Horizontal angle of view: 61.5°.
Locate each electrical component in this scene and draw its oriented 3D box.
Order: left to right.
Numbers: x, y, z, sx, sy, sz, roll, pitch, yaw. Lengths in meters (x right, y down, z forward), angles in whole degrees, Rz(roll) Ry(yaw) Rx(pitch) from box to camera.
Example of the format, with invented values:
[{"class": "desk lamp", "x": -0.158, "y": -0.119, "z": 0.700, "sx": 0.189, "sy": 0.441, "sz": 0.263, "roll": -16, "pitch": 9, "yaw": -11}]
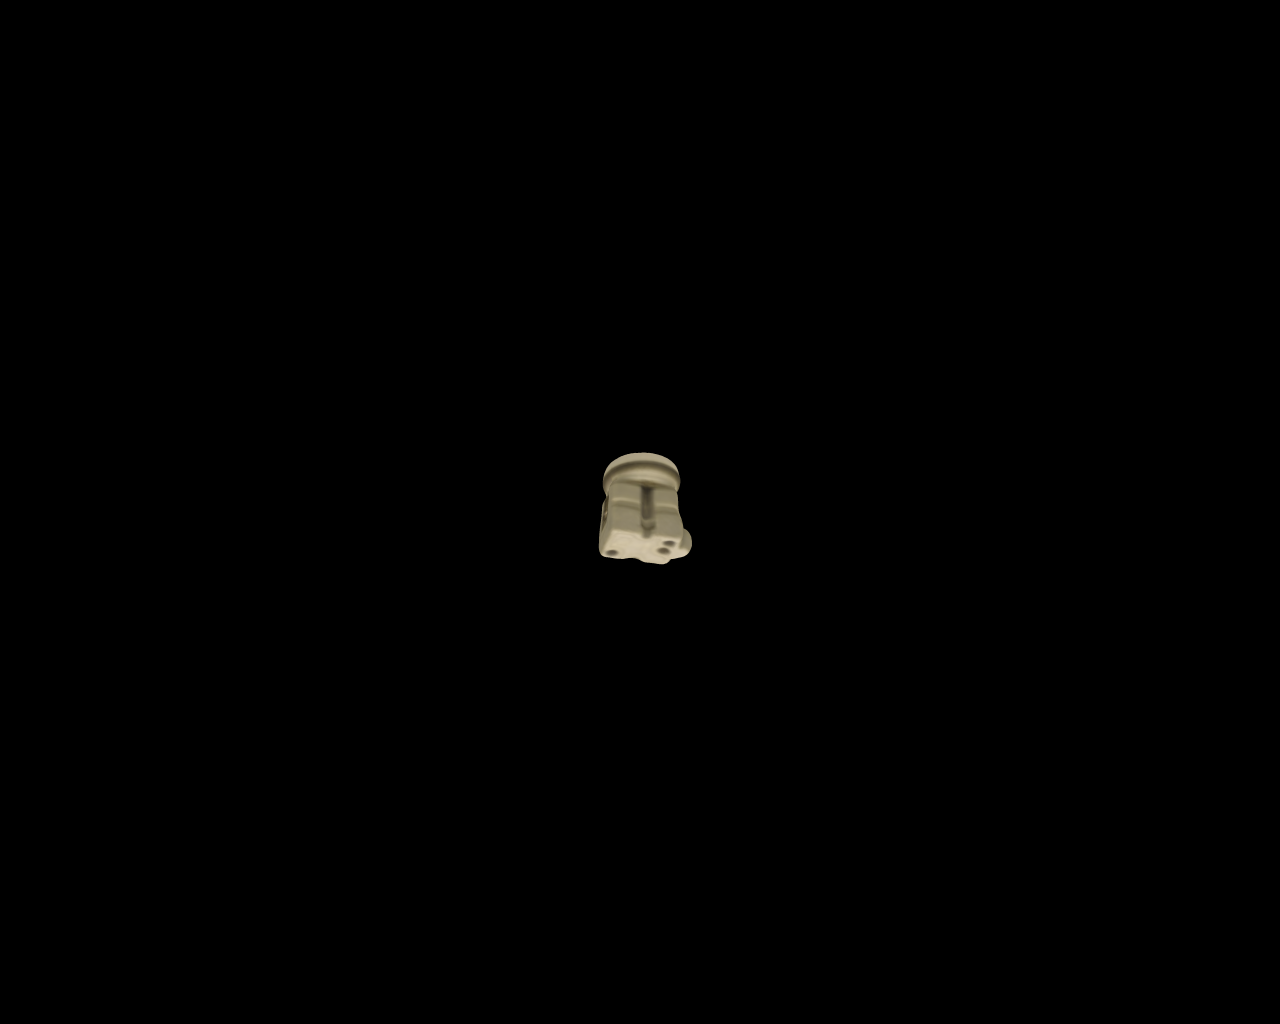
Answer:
[{"class": "electrical component", "x": 0.001, "y": -0.003, "z": 0.650, "sx": 0.066, "sy": 0.055, "sz": 0.048, "roll": 8, "pitch": -32, "yaw": -14}]
